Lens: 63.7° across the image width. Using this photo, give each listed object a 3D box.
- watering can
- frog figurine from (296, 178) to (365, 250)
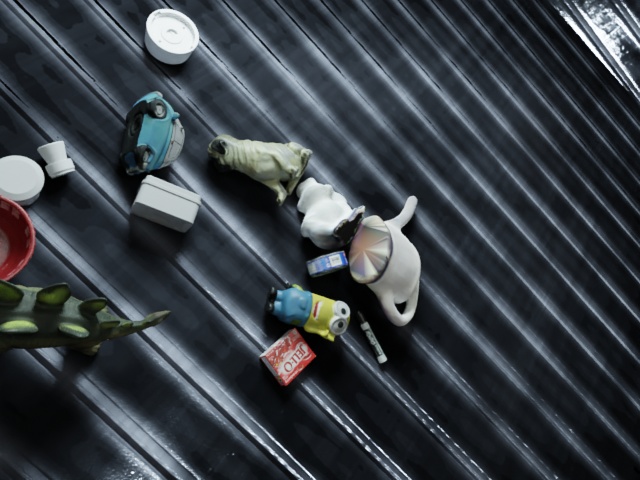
[{"bbox_3d":[0.161,0.014,1.168,0.221,0.103,0.355,35,51,-43],"label":"watering can"},{"bbox_3d":[0.003,-0.057,1.137,0.161,0.120,0.139,31,62,25],"label":"frog figurine"}]
